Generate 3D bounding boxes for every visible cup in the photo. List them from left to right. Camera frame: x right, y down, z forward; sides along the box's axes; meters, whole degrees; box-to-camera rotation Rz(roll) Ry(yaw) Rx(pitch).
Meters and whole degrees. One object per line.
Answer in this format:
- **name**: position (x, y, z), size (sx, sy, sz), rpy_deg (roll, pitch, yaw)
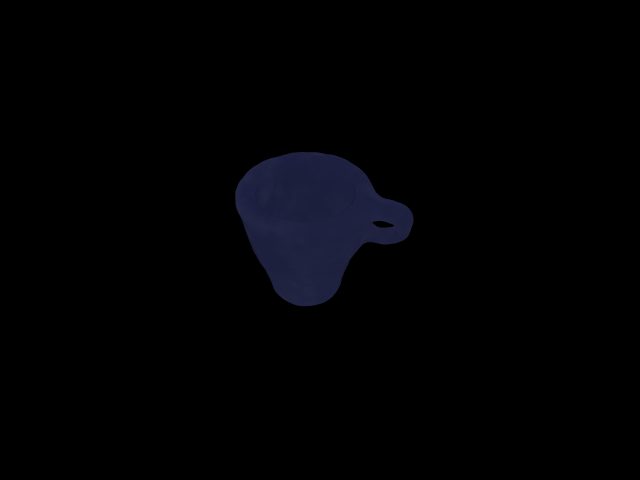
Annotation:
- **cup**: position (0.004, 0.001, 0.400), size (0.117, 0.095, 0.092), rpy_deg (10, 43, 11)
